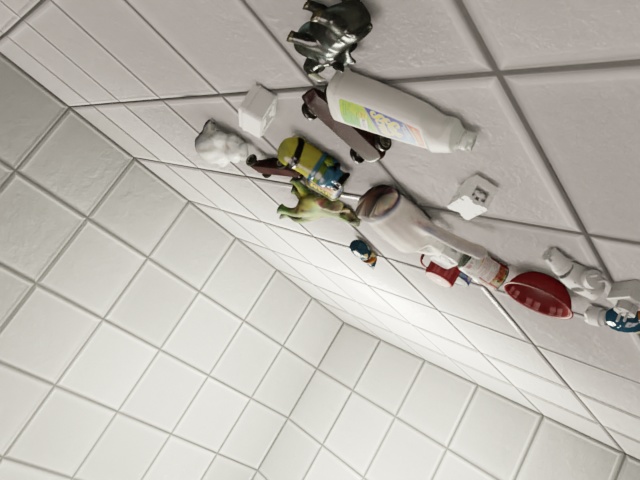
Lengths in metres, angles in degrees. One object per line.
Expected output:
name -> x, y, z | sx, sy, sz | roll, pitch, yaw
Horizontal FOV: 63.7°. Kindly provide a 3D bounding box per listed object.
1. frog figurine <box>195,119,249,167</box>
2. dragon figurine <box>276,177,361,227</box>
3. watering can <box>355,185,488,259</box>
frog figurine -> -0.285, -0.264, 1.514 | 0.161, 0.124, 0.134 | 40, 150, 20
dragon figurine -> 0.005, -0.079, 1.578 | 0.243, 0.123, 0.407 | 22, 173, 7
watering can -> 0.215, -0.035, 1.200 | 0.222, 0.105, 0.348 | 39, 167, -21
